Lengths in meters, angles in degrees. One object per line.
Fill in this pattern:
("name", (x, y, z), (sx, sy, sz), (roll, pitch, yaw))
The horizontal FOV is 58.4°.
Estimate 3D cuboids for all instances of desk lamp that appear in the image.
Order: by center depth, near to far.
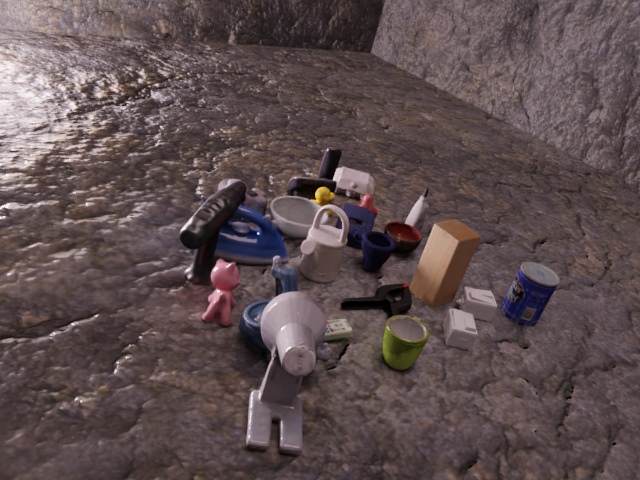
("desk lamp", (-0.054, 0.225, 1.008), (0.118, 0.213, 0.203), (10, 30, -10))

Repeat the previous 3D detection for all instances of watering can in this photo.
("watering can", (0.015, 0.006, 1.426), (0.101, 0.194, 0.173), (18, 30, 4))

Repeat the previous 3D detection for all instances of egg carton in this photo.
("egg carton", (0.110, -0.189, 1.923), (0.150, 0.069, 0.107), (15, 30, -2))

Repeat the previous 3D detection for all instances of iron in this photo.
("iron", (-0.191, -0.026, 1.435), (0.258, 0.141, 0.118), (11, 30, -8))

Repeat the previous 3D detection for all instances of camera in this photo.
("camera", (-0.231, -0.127, 1.625), (0.143, 0.101, 0.136), (2, 33, -23))

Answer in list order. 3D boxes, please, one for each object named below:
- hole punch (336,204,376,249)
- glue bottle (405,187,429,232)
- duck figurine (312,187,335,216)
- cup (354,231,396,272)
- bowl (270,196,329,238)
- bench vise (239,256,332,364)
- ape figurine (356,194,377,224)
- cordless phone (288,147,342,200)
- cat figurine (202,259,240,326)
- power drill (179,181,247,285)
("hole punch", (0.102, -0.040, 1.647), (0.108, 0.091, 0.101), (17, 30, 2))
("glue bottle", (0.298, -0.082, 1.729), (0.037, 0.173, 0.078), (33, 34, 28))
("duck figurine", (-0.001, -0.120, 1.737), (0.105, 0.086, 0.077), (-6, 36, -33))
("cup", (0.136, 0.032, 1.541), (0.117, 0.095, 0.092), (25, 31, 15))
("bowl", (-0.064, -0.053, 1.608), (0.167, 0.075, 0.167), (12, 30, -7))
("bench vise", (-0.055, 0.147, 1.132), (0.207, 0.220, 0.122), (21, 30, 10))
("ape figurine", (0.142, -0.100, 1.766), (0.077, 0.092, 0.076), (18, 30, 4))
("cordless phone", (-0.012, -0.212, 1.786), (0.148, 0.185, 0.094), (2, 33, -22))
("cat figurine", (-0.207, 0.102, 1.237), (0.067, 0.118, 0.127), (11, 30, -8))
("power drill", (-0.247, -0.012, 1.317), (0.075, 0.208, 0.230), (22, 30, 10))
